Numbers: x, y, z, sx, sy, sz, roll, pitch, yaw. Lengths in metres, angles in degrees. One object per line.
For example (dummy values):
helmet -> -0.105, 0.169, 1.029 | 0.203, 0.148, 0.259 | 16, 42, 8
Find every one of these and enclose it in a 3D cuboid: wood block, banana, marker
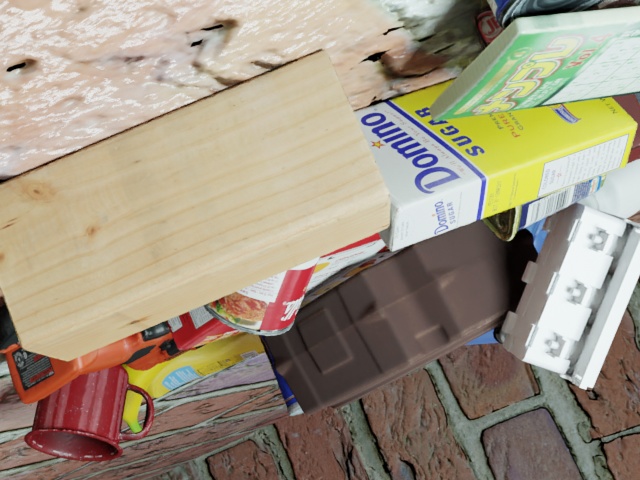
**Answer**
wood block -> -0.072, -0.015, 0.596 | 0.206, 0.090, 0.091 | -23, 169, -1
banana -> -0.157, 0.118, 1.080 | 0.069, 0.037, 0.198 | 25, 117, -41
marker -> 0.155, 0.078, 0.882 | 0.020, 0.020, 0.121 | -24, 174, 4

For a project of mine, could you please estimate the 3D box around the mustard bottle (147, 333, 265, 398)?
mustard bottle -> -0.140, 0.124, 1.151 | 0.191, 0.058, 0.096 | -23, 166, 1

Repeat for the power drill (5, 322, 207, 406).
power drill -> -0.162, 0.083, 0.930 | 0.185, 0.057, 0.187 | -32, 165, 38

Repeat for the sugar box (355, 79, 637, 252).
sugar box -> 0.103, -0.063, 0.689 | 0.176, 0.093, 0.048 | -19, 140, -18

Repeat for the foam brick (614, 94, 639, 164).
foam brick -> 0.206, -0.093, 0.797 | 0.053, 0.078, 0.051 | -21, 169, 0

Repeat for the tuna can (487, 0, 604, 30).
tuna can -> 0.123, -0.140, 0.539 | 0.086, 0.034, 0.086 | -22, 168, -5

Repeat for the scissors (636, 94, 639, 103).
scissors -> 0.360, -0.165, 0.912 | 0.202, 0.016, 0.096 | -29, 168, 28

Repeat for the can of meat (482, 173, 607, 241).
can of meat -> 0.140, -0.059, 0.756 | 0.083, 0.102, 0.057 | -24, 143, -18

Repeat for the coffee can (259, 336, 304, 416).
coffee can -> -0.008, 0.082, 1.013 | 0.102, 0.140, 0.103 | -22, 168, -5

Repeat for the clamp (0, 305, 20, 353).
clamp -> -0.177, 0.040, 0.763 | 0.172, 0.039, 0.120 | -26, 166, 15

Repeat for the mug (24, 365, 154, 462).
mug -> -0.218, 0.161, 1.026 | 0.117, 0.081, 0.093 | 6, 152, -1

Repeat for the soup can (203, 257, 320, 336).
soup can -> -0.032, 0.002, 0.694 | 0.068, 0.069, 0.102 | -9, 129, -48

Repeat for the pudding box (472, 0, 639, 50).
pudding box -> 0.152, -0.130, 0.630 | 0.113, 0.039, 0.090 | -23, 168, 13

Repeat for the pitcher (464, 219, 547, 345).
pitcher -> 0.132, 0.035, 1.046 | 0.243, 0.145, 0.149 | -12, -174, 37

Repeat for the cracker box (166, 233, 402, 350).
cracker box -> -0.005, 0.001, 0.831 | 0.163, 0.072, 0.214 | -13, 164, -48

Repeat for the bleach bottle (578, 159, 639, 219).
bleach bottle -> 0.273, -0.059, 0.907 | 0.250, 0.068, 0.103 | -27, 166, -40
